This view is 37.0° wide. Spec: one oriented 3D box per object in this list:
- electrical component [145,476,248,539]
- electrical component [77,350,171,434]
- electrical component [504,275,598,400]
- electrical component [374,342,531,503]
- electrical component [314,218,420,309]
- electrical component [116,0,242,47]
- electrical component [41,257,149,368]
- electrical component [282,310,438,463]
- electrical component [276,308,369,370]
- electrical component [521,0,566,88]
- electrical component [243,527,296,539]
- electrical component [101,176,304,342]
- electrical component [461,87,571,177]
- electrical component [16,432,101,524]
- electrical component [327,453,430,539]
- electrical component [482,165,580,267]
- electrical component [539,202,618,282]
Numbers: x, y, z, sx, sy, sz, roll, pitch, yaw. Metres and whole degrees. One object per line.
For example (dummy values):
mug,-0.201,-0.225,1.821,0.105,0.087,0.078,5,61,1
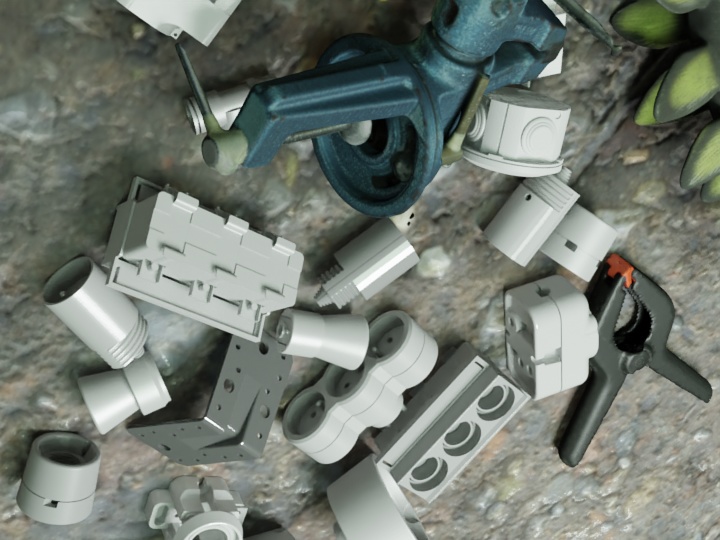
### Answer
electrical component,-0.127,0.204,0.861,0.078,0.057,0.058,8,114,-28
electrical component,-0.171,0.088,0.781,0.055,0.045,0.045,-24,125,-12
electrical component,0.162,0.056,0.912,0.059,0.053,0.095,-17,124,-15
electrical component,0.073,0.125,0.904,0.121,0.063,0.079,-48,126,7
electrical component,0.000,0.000,0.811,0.081,0.043,0.043,-37,126,-2
electrical component,-0.120,-0.180,0.647,0.089,0.050,0.055,32,101,-35
electrical component,-0.178,0.033,0.747,0.043,0.043,0.081,-37,126,-1
electrical component,0.010,0.103,0.869,0.138,0.052,0.074,-44,127,4
electrical component,-0.031,0.051,0.828,0.065,0.044,0.044,11,113,-24
electrical component,0.112,-0.162,0.769,0.055,0.048,0.066,-16,124,-25
electrical component,-0.091,0.264,0.875,0.109,0.109,0.056,-12,98,-18
electrical component,-0.104,-0.008,0.737,0.121,0.063,0.078,24,65,-33
electrical component,0.112,-0.101,0.783,0.080,0.080,0.051,0,112,-25
electrical component,-0.220,0.151,0.790,0.055,0.055,0.047,8,110,-28
electrical component,0.013,0.216,0.905,0.060,0.108,0.108,-32,126,2
electrical component,0.138,-0.048,0.847,0.043,0.043,0.081,30,103,-35
electrical component,0.176,-0.025,0.872,0.055,0.055,0.047,28,100,-34
